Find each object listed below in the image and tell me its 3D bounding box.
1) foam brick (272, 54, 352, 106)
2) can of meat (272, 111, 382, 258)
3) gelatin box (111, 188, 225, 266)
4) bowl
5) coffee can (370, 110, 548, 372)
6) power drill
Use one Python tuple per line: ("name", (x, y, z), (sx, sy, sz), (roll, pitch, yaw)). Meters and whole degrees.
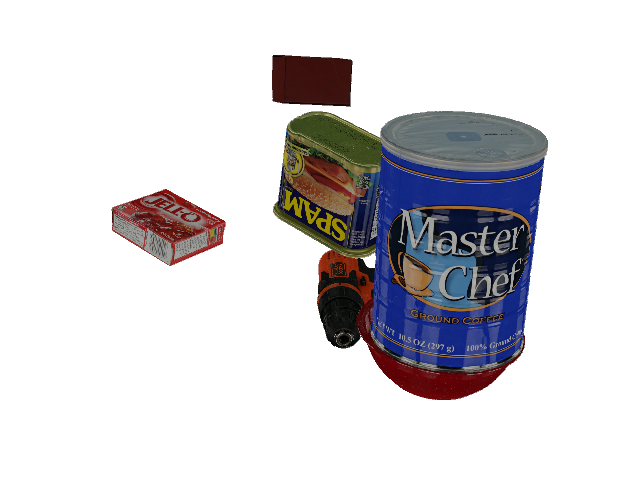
("foam brick", (-0.010, -0.174, 1.161), (0.078, 0.051, 0.053), (0, 11, -17))
("can of meat", (0.013, -0.047, 0.870), (0.102, 0.084, 0.057), (31, 39, 31))
("gelatin box", (-0.151, -0.015, 1.055), (0.089, 0.030, 0.073), (29, 34, 31))
("bowl", (0.113, 0.106, 1.032), (0.162, 0.055, 0.162), (3, 27, -2))
("coffee can", (0.086, -0.002, 0.683), (0.103, 0.140, 0.103), (2, 23, -1))
("power drill", (0.089, 0.062, 1.223), (0.187, 0.057, 0.184), (-1, 28, -2))
